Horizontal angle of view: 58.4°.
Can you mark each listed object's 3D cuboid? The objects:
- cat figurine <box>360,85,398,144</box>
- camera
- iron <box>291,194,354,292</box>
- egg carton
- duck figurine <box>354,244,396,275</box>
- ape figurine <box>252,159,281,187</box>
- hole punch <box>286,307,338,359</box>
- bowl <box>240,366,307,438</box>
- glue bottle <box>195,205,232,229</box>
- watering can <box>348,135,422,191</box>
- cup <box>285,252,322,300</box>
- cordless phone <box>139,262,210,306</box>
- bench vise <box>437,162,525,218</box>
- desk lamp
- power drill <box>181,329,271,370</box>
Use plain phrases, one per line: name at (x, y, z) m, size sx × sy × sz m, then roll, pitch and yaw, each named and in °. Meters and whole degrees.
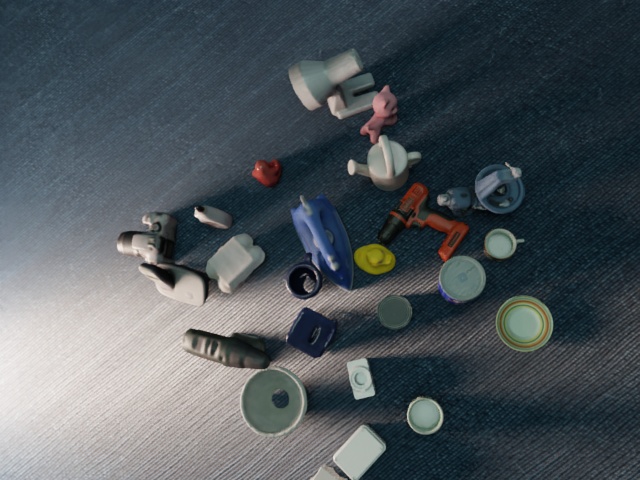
cat figurine at (0.155, -0.326, 1.471) m, size 0.067 × 0.118 × 0.128 m, roll 36°, pitch 87°, yaw 14°
camera at (-0.465, -0.006, 1.521) m, size 0.136 × 0.101 × 0.143 m, roll 4°, pitch 80°, yaw 10°
iron at (0.013, 0.005, 1.421) m, size 0.118 × 0.141 × 0.258 m, roll -27°, pitch 77°, yaw 4°
egg carton at (-0.220, 0.058, 1.486) m, size 0.150 × 0.069 × 0.107 m, roll -45°, pitch 76°, yaw -1°
duck figurine at (0.134, 0.043, 1.423) m, size 0.104 × 0.086 × 0.077 m, roll 11°, pitch 82°, yaw 11°
ape figurine at (-0.144, -0.184, 1.506) m, size 0.077 × 0.092 × 0.076 m, roll -8°, pitch 78°, yaw 8°
hole punch at (-0.018, 0.228, 1.411) m, size 0.101 × 0.091 × 0.109 m, roll 27°, pitch 85°, yaw 13°
bowl at (-0.107, 0.394, 1.403) m, size 0.167 × 0.075 × 0.167 m, roll -2°, pitch 79°, yaw 9°
glue bottle at (-0.285, -0.065, 1.466) m, size 0.078 × 0.173 × 0.037 m, roll 4°, pitch 80°, yaw 10°
watering can at (0.159, -0.189, 1.406) m, size 0.173 × 0.194 × 0.101 m, roll -33°, pitch 76°, yaw 2°
cup at (-0.031, 0.094, 1.436) m, size 0.091 × 0.095 × 0.118 m, roll 8°, pitch 81°, yaw 11°
cordless phone at (-0.367, 0.104, 1.442) m, size 0.147 × 0.185 × 0.094 m, roll 13°, pitch 82°, yaw 12°
bench vise at (0.389, -0.107, 1.340) m, size 0.207 × 0.220 × 0.121 m, roll -28°, pitch 76°, yaw 3°
desk lamp at (0.039, -0.398, 1.454) m, size 0.203 × 0.214 × 0.118 m, roll -19°, pitch 77°, yaw 6°
power drill at (-0.204, 0.264, 1.374) m, size 0.229 × 0.208 × 0.076 m, roll 11°, pitch 81°, yaw 11°
